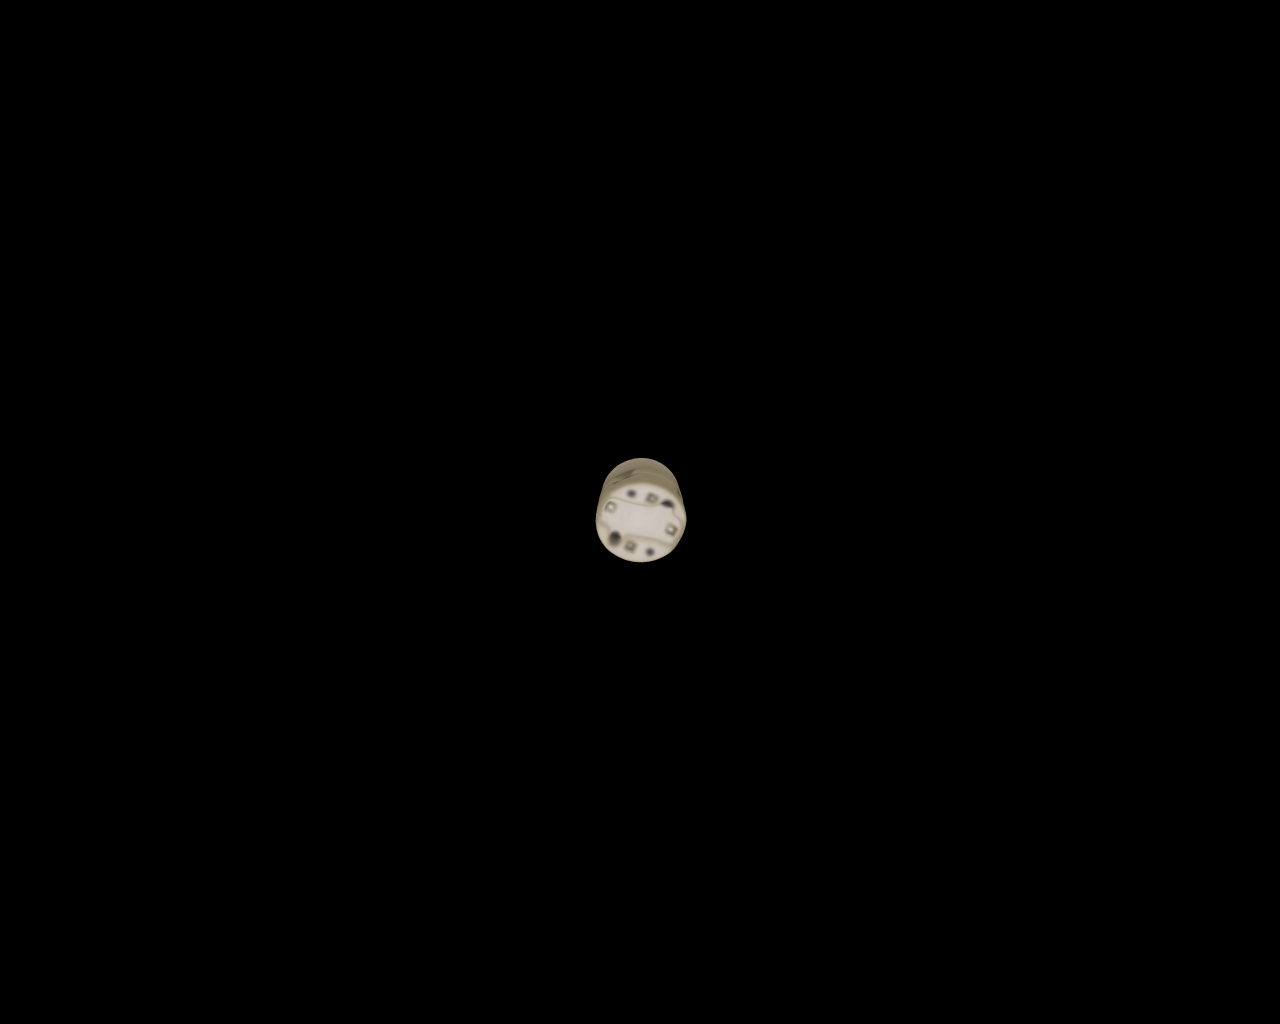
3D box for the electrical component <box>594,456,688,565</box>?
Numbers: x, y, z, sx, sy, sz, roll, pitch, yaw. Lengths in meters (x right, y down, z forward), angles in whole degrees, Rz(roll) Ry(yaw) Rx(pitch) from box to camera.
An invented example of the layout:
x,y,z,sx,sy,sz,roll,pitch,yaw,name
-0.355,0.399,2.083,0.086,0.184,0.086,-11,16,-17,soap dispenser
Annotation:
x,y,z,sx,sy,sz,roll,pitch,yaw,name
0.001,-0.003,0.650,0.055,0.055,0.047,0,24,0,electrical component
